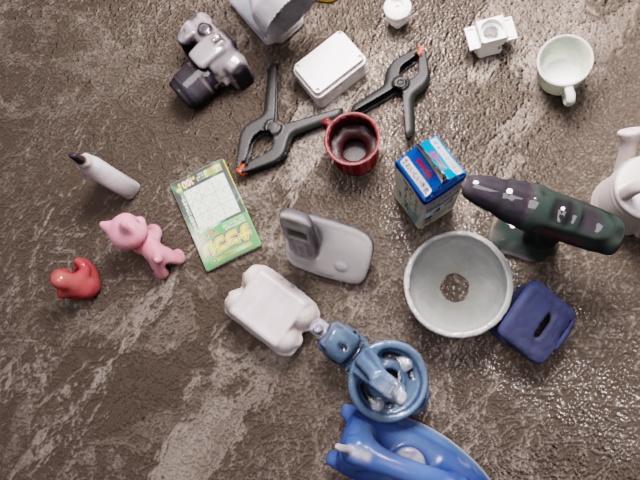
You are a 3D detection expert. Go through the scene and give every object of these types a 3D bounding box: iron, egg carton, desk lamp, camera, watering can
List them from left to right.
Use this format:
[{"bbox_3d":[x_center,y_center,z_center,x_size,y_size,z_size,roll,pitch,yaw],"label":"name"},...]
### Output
[{"bbox_3d":[-0.214,-0.317,1.028,0.137,0.101,0.143,-41,77,-1],"label":"camera"},{"bbox_3d":[-0.091,-0.423,0.973,0.118,0.214,0.203,-41,77,-1],"label":"desk lamp"},{"bbox_3d":[-0.078,0.114,0.946,0.150,0.069,0.107,34,86,12],"label":"egg carton"},{"bbox_3d":[0.137,0.331,0.840,0.258,0.141,0.119,16,82,10],"label":"iron"},{"bbox_3d":[0.476,-0.080,0.844,0.101,0.194,0.172,-35,77,0],"label":"watering can"}]

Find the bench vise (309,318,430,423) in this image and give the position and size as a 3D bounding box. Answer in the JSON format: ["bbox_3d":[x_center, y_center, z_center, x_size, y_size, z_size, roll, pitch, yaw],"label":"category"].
[{"bbox_3d":[0.064,0.195,0.835,0.207,0.220,0.121,17,82,11],"label":"bench vise"}]

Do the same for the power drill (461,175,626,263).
[{"bbox_3d":[0.312,-0.026,0.849,0.229,0.208,0.076,16,82,10],"label":"power drill"}]

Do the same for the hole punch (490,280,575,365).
[{"bbox_3d":[0.331,0.126,0.878,0.101,0.091,0.109,34,86,12],"label":"hole punch"}]

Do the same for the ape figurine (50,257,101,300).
[{"bbox_3d":[-0.429,0.070,0.990,0.078,0.092,0.076,-44,77,-2],"label":"ape figurine"}]

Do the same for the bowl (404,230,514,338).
[{"bbox_3d":[0.216,0.074,0.911,0.167,0.075,0.167,-1,79,7],"label":"bowl"}]

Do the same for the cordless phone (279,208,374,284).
[{"bbox_3d":[0.008,0.003,0.896,0.147,0.185,0.094,14,82,10],"label":"cordless phone"}]

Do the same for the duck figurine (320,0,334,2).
[{"bbox_3d":[-0.005,-0.494,1.041,0.104,0.086,0.077,42,87,13],"label":"duck figurine"}]

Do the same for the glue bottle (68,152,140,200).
[{"bbox_3d":[-0.376,-0.118,0.976,0.078,0.173,0.037,32,85,12],"label":"glue bottle"}]

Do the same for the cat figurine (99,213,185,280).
[{"bbox_3d":[-0.306,0.003,0.972,0.127,0.118,0.067,42,87,13],"label":"cat figurine"}]
